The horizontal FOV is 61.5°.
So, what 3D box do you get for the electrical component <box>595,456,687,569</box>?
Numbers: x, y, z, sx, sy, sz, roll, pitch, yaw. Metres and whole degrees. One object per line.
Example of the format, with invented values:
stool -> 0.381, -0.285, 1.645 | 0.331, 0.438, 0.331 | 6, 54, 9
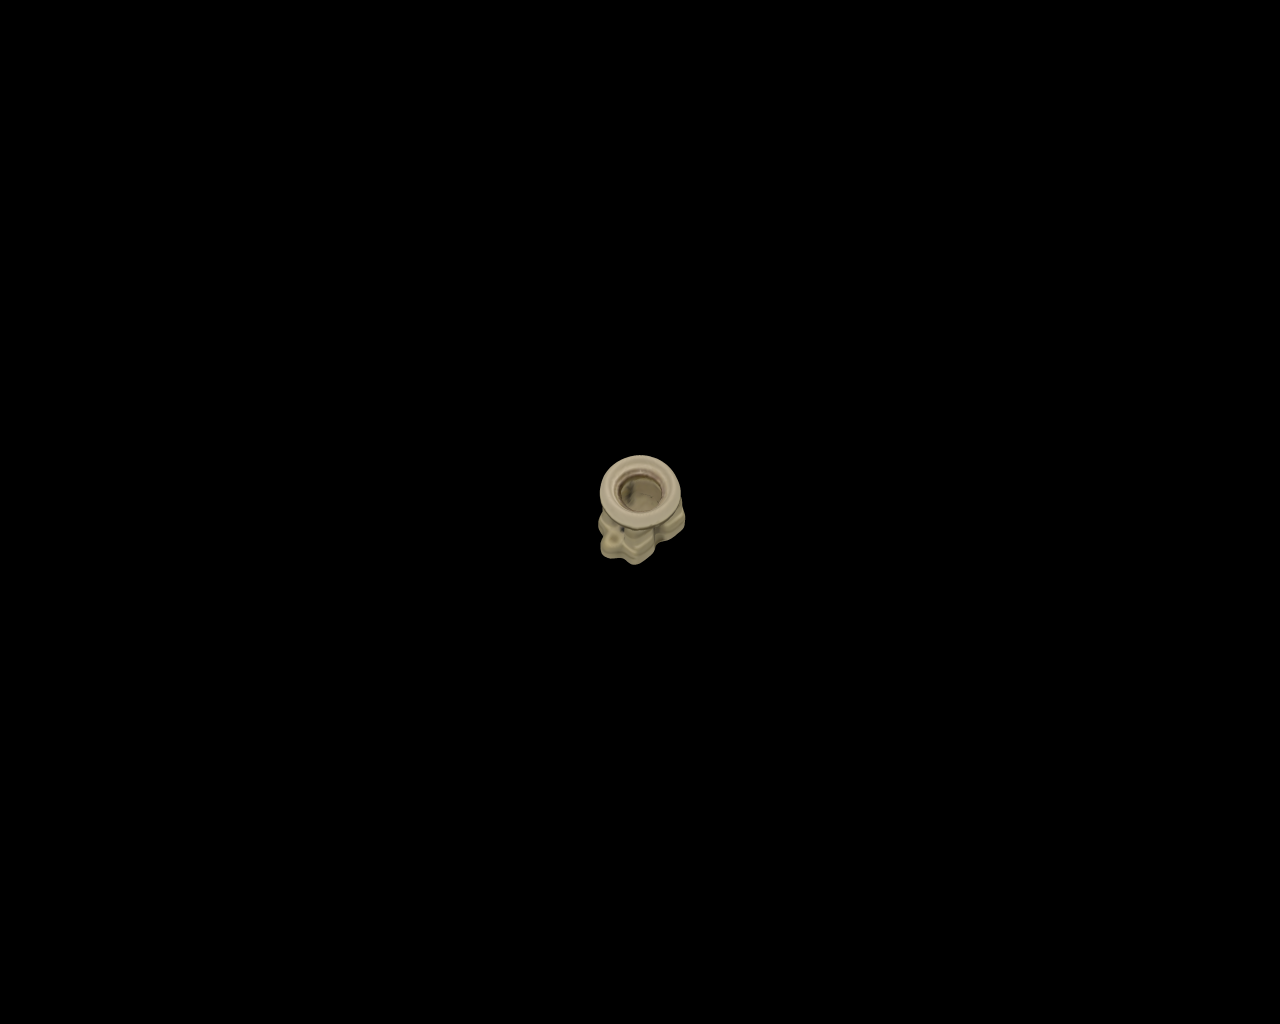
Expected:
electrical component -> 0.001, -0.003, 0.650 | 0.066, 0.048, 0.055 | -38, -21, -18
